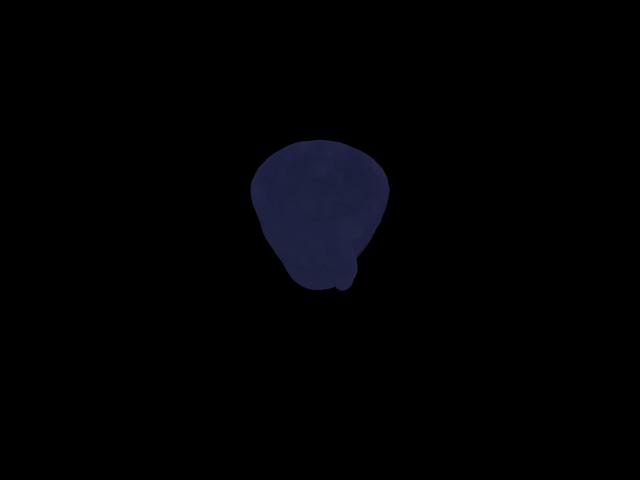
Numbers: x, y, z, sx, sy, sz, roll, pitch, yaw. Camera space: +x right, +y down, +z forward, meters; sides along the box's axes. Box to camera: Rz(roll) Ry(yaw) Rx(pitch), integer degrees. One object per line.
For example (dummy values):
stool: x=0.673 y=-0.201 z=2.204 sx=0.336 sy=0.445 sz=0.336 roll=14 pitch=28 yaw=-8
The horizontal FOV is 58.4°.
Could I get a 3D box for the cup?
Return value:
cup: x=0.004 y=0.001 z=0.400 sx=0.092 sy=0.095 sz=0.117 roll=-11 pitch=50 yaw=-9
